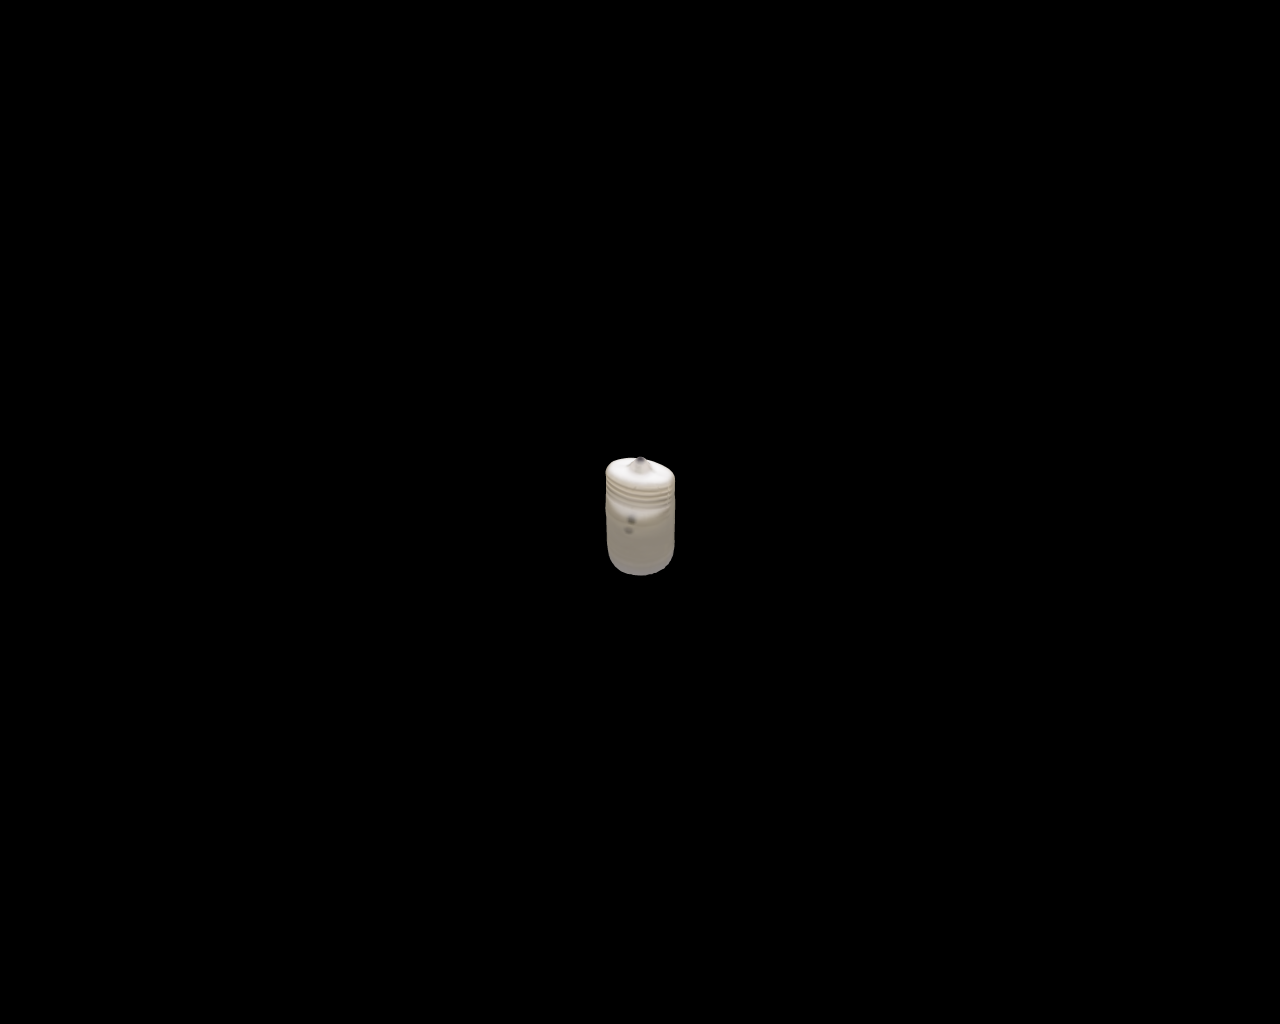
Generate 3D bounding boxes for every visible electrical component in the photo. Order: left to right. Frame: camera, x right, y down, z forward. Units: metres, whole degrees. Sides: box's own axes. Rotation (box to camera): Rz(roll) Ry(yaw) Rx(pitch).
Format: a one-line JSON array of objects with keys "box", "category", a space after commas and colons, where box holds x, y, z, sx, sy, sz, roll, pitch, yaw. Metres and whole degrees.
[{"box": [0.001, -0.003, 0.650, 0.043, 0.080, 0.043, 0, 42, 0], "category": "electrical component"}]
